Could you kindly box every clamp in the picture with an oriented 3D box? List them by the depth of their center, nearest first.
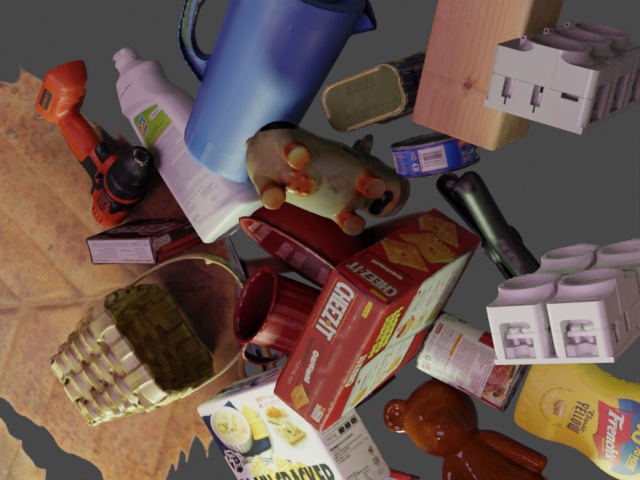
[{"bbox_3d":[0.174,-0.001,1.034,0.039,0.120,0.171,-40,86,4],"label":"clamp"}]

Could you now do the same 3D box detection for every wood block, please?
[{"bbox_3d":[0.162,-0.200,0.985,0.091,0.090,0.206,24,117,25],"label":"wood block"}]

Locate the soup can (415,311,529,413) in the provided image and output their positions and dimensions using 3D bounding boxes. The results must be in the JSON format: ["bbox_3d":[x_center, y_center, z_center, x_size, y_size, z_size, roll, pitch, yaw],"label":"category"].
[{"bbox_3d":[0.157,0.124,1.096,0.102,0.068,0.068,26,118,17],"label":"soup can"}]

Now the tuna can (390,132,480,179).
[{"bbox_3d":[0.115,-0.086,1.056,0.086,0.086,0.034,-6,102,36],"label":"tuna can"}]

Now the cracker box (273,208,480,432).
[{"bbox_3d":[0.059,0.073,1.064,0.072,0.213,0.164,36,122,18],"label":"cracker box"}]

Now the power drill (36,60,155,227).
[{"bbox_3d":[-0.273,-0.122,1.302,0.188,0.057,0.185,60,148,8],"label":"power drill"}]

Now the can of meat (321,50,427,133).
[{"bbox_3d":[0.063,-0.147,1.073,0.102,0.083,0.057,-16,95,37],"label":"can of meat"}]

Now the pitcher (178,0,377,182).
[{"bbox_3d":[-0.065,-0.186,1.121,0.149,0.144,0.243,52,130,29],"label":"pitcher"}]

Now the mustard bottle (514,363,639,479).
[{"bbox_3d":[0.290,0.181,1.037,0.192,0.058,0.096,27,114,25],"label":"mustard bottle"}]

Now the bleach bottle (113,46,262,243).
[{"bbox_3d":[-0.162,-0.125,1.250,0.103,0.067,0.251,-41,78,36],"label":"bleach bottle"}]

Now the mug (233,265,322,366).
[{"bbox_3d":[-0.046,0.094,1.205,0.117,0.081,0.093,-60,28,16],"label":"mug"}]

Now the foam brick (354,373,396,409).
[{"bbox_3d":[0.036,0.146,1.203,0.051,0.052,0.078,-42,80,36],"label":"foam brick"}]

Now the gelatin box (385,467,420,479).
[{"bbox_3d":[0.069,0.306,1.226,0.073,0.030,0.089,9,83,32],"label":"gelatin box"}]

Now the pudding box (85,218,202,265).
[{"bbox_3d":[-0.215,0.001,1.308,0.114,0.089,0.039,-3,103,36],"label":"pudding box"}]

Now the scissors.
[{"bbox_3d":[-0.093,0.102,1.302,0.096,0.016,0.202,-33,85,37],"label":"scissors"}]

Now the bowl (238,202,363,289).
[{"bbox_3d":[-0.008,0.001,1.155,0.162,0.162,0.055,28,77,25],"label":"bowl"}]
